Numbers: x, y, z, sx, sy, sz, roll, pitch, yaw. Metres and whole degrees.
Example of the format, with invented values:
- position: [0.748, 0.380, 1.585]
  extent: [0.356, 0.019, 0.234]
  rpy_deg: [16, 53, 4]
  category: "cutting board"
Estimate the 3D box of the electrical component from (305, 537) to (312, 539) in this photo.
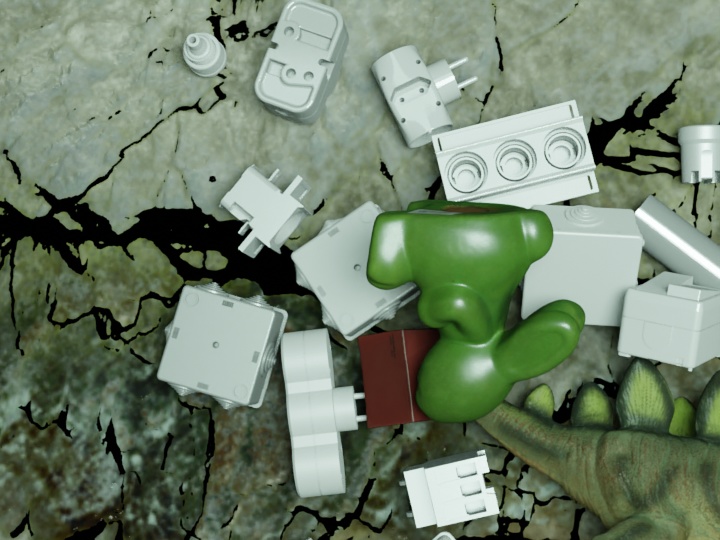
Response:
- position: [-0.039, 0.269, 0.895]
  extent: [0.043, 0.043, 0.081]
  rpy_deg: [-32, 82, 2]
  category: "electrical component"

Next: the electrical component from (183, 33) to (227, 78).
- position: [-0.138, -0.191, 0.940]
  extent: [0.035, 0.061, 0.035]
  rpy_deg: [-1, 84, 6]
  category: "electrical component"

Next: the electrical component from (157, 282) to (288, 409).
- position: [-0.118, 0.065, 0.920]
  extent: [0.100, 0.048, 0.099]
  rpy_deg: [16, 86, 7]
  category: "electrical component"

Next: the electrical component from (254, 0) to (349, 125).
- position: [-0.049, -0.178, 0.931]
  extent: [0.054, 0.059, 0.095]
  rpy_deg: [20, 87, 7]
  category: "electrical component"

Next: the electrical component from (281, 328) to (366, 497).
- position: [-0.022, 0.118, 0.903]
  extent: [0.074, 0.052, 0.138]
  rpy_deg: [-7, 84, 2]
  category: "electrical component"

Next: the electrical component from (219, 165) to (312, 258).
- position: [-0.083, -0.053, 0.932]
  extent: [0.064, 0.042, 0.081]
  rpy_deg: [39, 89, 12]
  category: "electrical component"

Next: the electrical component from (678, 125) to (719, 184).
- position: [0.287, -0.096, 0.899]
  extent: [0.040, 0.040, 0.046]
  rpy_deg: [0, 90, 6]
  category: "electrical component"

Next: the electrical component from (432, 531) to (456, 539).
- position: [0.060, 0.276, 0.816]
  extent: [0.109, 0.056, 0.108]
  rpy_deg: [-42, 82, 1]
  category: "electrical component"

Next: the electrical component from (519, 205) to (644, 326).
- position: [0.179, -0.005, 0.877]
  extent: [0.100, 0.048, 0.099]
  rpy_deg: [3, 124, 6]
  category: "electrical component"

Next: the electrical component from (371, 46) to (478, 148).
- position: [0.061, -0.156, 0.925]
  extent: [0.079, 0.043, 0.077]
  rpy_deg: [-25, 82, 3]
  category: "electrical component"

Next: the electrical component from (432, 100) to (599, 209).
- position: [0.129, -0.086, 0.902]
  extent: [0.121, 0.063, 0.078]
  rpy_deg: [-14, 83, 4]
  category: "electrical component"

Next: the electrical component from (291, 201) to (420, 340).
- position: [0.000, 0.000, 0.914]
  extent: [0.100, 0.048, 0.099]
  rpy_deg: [-34, 82, 2]
  category: "electrical component"

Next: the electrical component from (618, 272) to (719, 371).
- position: [0.254, 0.037, 0.856]
  extent: [0.062, 0.096, 0.061]
  rpy_deg: [12, 102, 34]
  category: "electrical component"
